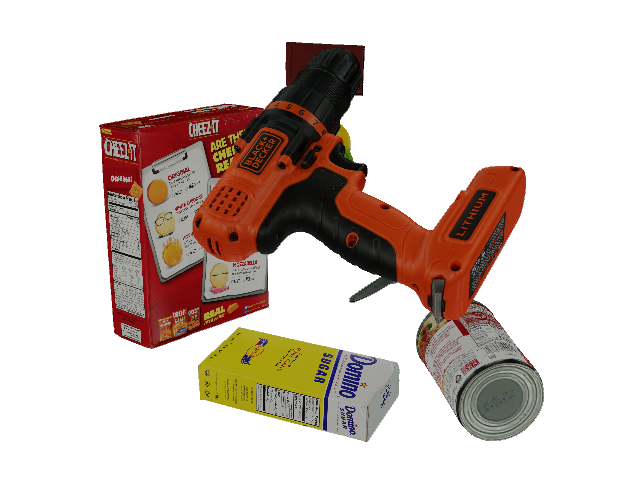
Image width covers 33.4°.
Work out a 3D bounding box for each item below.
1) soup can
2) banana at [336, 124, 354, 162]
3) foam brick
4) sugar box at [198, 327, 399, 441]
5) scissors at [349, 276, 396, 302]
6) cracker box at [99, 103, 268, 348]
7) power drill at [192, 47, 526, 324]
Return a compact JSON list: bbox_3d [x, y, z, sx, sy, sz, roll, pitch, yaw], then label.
[{"bbox_3d":[0.119,0.096,0.804,0.068,0.068,0.102,0,22,-13],"label":"soup can"},{"bbox_3d":[-0.045,-0.130,1.290,0.198,0.037,0.069,8,39,18],"label":"banana"},{"bbox_3d":[0.004,-0.177,1.099,0.078,0.051,0.053,2,10,-6],"label":"foam brick"},{"bbox_3d":[-0.020,0.135,1.032,0.176,0.048,0.093,8,24,21],"label":"sugar box"},{"bbox_3d":[0.079,0.029,1.270,0.201,0.016,0.096,-10,41,-42],"label":"scissors"},{"bbox_3d":[-0.131,-0.019,1.061,0.072,0.214,0.163,13,21,41],"label":"cracker box"},{"bbox_3d":[0.034,-0.039,0.699,0.188,0.184,0.057,21,-28,22],"label":"power drill"}]
